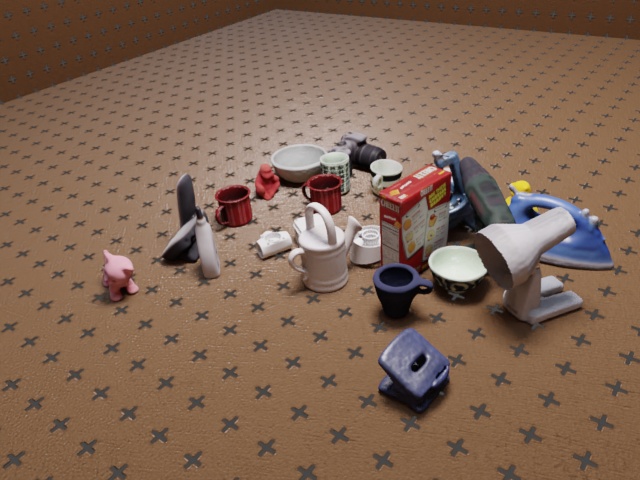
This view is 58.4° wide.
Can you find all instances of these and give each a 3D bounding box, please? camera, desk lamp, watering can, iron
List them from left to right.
[{"bbox_3d":[0.010,0.003,1.223,0.100,0.194,0.173,18,40,31],"label":"watering can"},{"bbox_3d":[0.114,-0.252,1.676,0.136,0.101,0.143,22,42,35],"label":"camera"},{"bbox_3d":[0.396,0.047,1.083,0.203,0.214,0.117,-16,35,-15],"label":"desk lamp"},{"bbox_3d":[0.517,-0.033,1.251,0.257,0.142,0.119,19,41,32],"label":"iron"}]

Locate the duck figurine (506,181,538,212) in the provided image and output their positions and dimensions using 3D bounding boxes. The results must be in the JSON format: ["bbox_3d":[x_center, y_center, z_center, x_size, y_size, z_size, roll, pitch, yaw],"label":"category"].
[{"bbox_3d":[0.495,-0.101,1.407,0.077,0.086,0.104,-12,34,-10],"label":"duck figurine"}]

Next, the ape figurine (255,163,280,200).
[{"bbox_3d":[-0.150,-0.169,1.597,0.078,0.092,0.076,-20,36,-21],"label":"ape figurine"}]

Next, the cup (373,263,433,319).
[{"bbox_3d":[0.164,0.109,1.132,0.117,0.095,0.092,6,35,18],"label":"cup"}]

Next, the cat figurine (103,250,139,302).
[{"bbox_3d":[-0.450,0.066,1.266,0.067,0.118,0.127,-25,38,-26],"label":"cat figurine"}]

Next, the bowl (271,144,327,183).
[{"bbox_3d":[-0.058,-0.213,1.666,0.167,0.075,0.167,-4,34,3],"label":"bowl"}]

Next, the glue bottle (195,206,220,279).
[{"bbox_3d":[-0.258,-0.001,1.288,0.037,0.173,0.078,-9,34,-4],"label":"glue bottle"}]

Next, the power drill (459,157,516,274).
[{"bbox_3d":[0.346,-0.043,1.231,0.075,0.209,0.229,-10,34,-6],"label":"power drill"}]

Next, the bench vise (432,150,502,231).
[{"bbox_3d":[0.319,-0.123,1.344,0.208,0.220,0.121,-23,37,-25],"label":"bench vise"}]

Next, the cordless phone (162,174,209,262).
[{"bbox_3d":[-0.331,-0.053,1.366,0.094,0.185,0.147,1,34,11],"label":"cordless phone"}]

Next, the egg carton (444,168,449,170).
[{"bbox_3d":[0.318,-0.133,1.496,0.107,0.069,0.150,-5,34,1],"label":"egg carton"}]

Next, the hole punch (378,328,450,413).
[{"bbox_3d":[0.162,0.217,0.973,0.100,0.091,0.109,21,42,34],"label":"hole punch"}]
